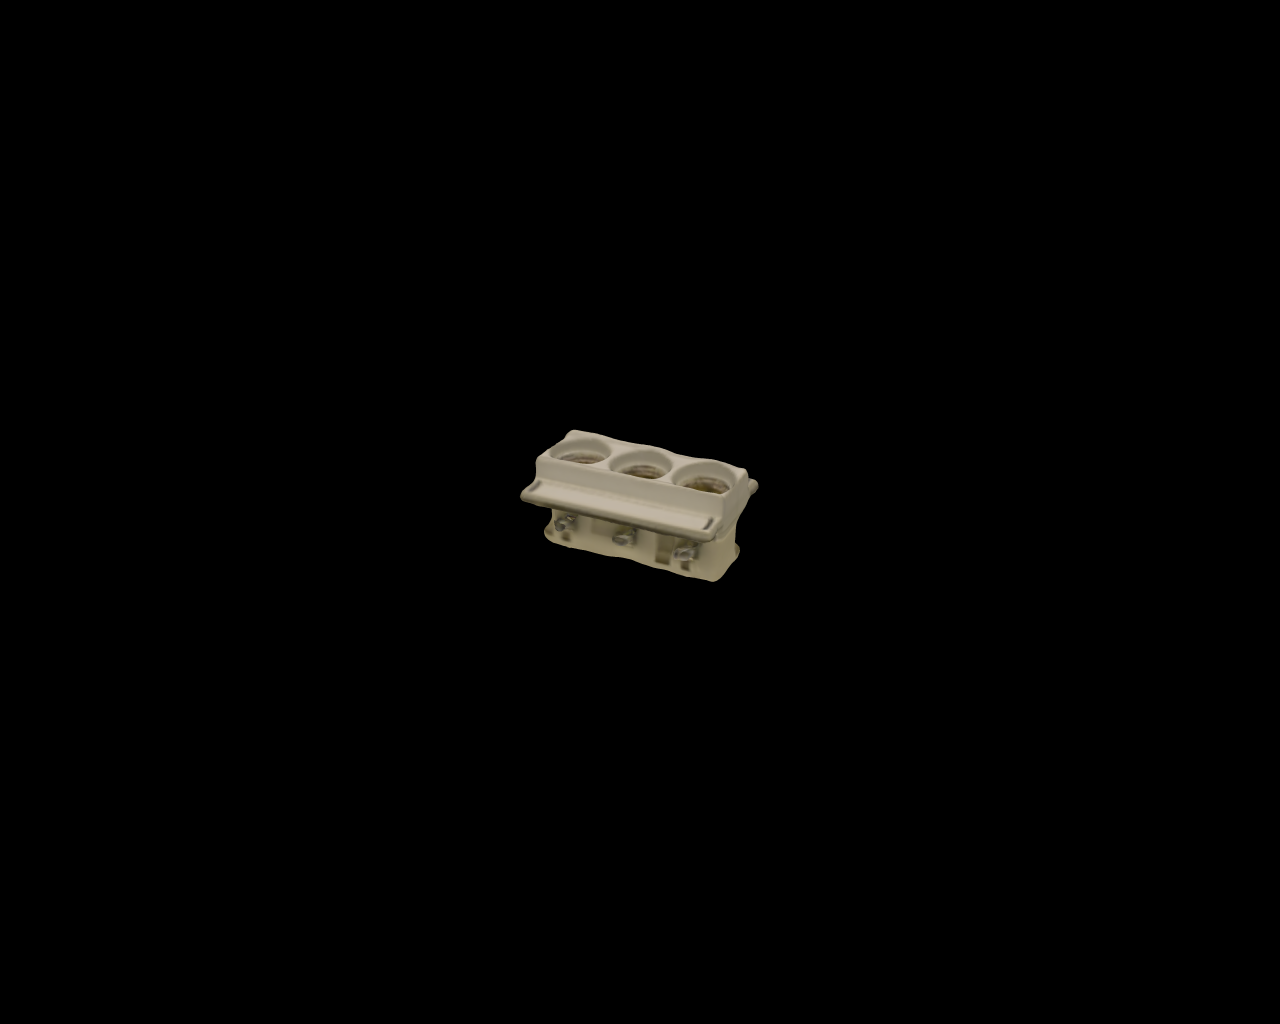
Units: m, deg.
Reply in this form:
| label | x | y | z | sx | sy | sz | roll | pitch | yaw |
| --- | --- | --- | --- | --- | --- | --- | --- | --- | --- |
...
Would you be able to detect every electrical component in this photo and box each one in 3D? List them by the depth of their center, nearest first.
| label | x | y | z | sx | sy | sz | roll | pitch | yaw |
| --- | --- | --- | --- | --- | --- | --- | --- | --- | --- |
| electrical component | 0.001 | -0.003 | 0.650 | 0.121 | 0.063 | 0.079 | 13 | 32 | 22 |
